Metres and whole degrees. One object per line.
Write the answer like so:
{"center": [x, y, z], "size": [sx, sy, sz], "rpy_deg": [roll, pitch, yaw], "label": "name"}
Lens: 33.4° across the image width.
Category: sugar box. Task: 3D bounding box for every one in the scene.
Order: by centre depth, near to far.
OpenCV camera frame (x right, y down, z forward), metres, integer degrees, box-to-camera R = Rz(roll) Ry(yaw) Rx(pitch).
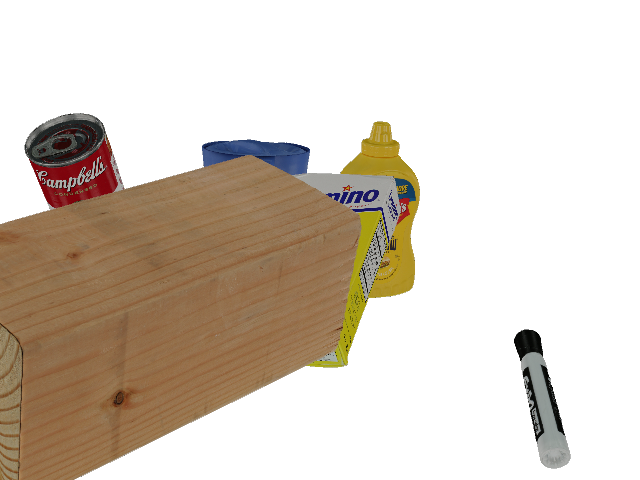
{"center": [-0.004, 0.017, 0.822], "size": [0.093, 0.048, 0.176], "rpy_deg": [2, 45, 19], "label": "sugar box"}

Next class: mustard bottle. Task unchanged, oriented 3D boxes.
{"center": [0.061, -0.035, 1.168], "size": [0.096, 0.192, 0.058], "rpy_deg": [-3, 19, -19], "label": "mustard bottle"}

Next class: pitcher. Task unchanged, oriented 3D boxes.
{"center": [-0.083, -0.001, 1.329], "size": [0.145, 0.243, 0.148], "rpy_deg": [12, 16, 36], "label": "pitcher"}

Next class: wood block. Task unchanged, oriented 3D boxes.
{"center": [-0.084, 0.033, 0.528], "size": [0.090, 0.091, 0.205], "rpy_deg": [30, 34, 33], "label": "wood block"}

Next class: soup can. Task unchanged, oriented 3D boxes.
{"center": [-0.205, -0.048, 0.915], "size": [0.068, 0.102, 0.068], "rpy_deg": [-6, 43, 5], "label": "soup can"}

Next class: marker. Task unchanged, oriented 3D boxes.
{"center": [0.146, 0.101, 0.712], "size": [0.020, 0.020, 0.121], "rpy_deg": [0, 35, 1], "label": "marker"}
